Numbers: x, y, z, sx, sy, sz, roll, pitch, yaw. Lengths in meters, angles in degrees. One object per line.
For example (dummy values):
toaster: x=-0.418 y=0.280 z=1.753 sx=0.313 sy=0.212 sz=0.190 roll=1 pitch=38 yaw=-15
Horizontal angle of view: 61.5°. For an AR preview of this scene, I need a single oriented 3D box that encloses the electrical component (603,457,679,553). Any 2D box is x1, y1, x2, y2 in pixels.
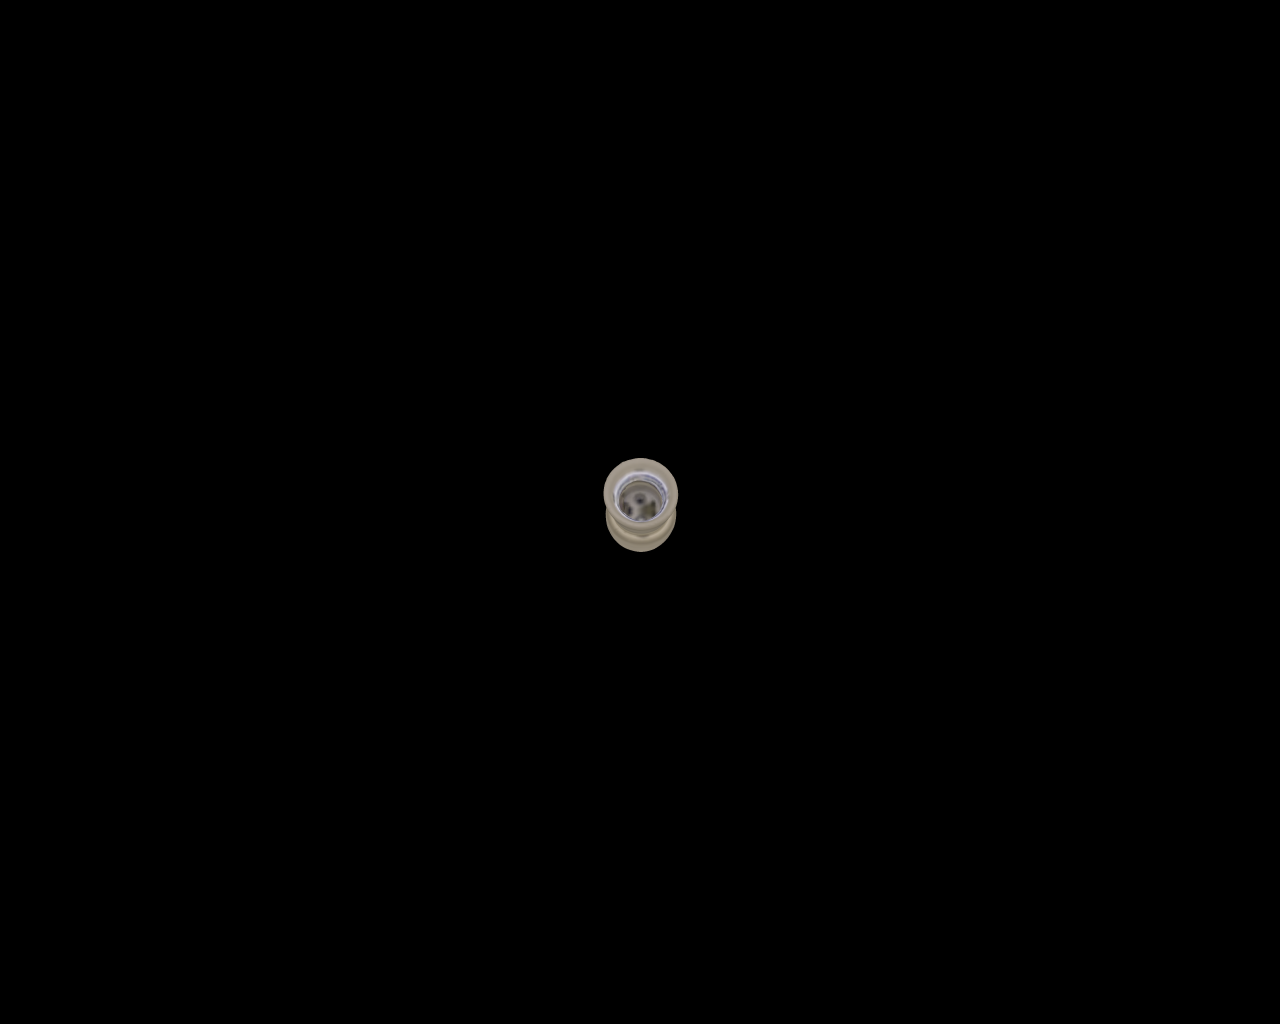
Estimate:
electrical component: x=0.001 y=-0.003 z=0.650 sx=0.045 sy=0.045 sz=0.055 roll=0 pitch=-20 yaw=0
